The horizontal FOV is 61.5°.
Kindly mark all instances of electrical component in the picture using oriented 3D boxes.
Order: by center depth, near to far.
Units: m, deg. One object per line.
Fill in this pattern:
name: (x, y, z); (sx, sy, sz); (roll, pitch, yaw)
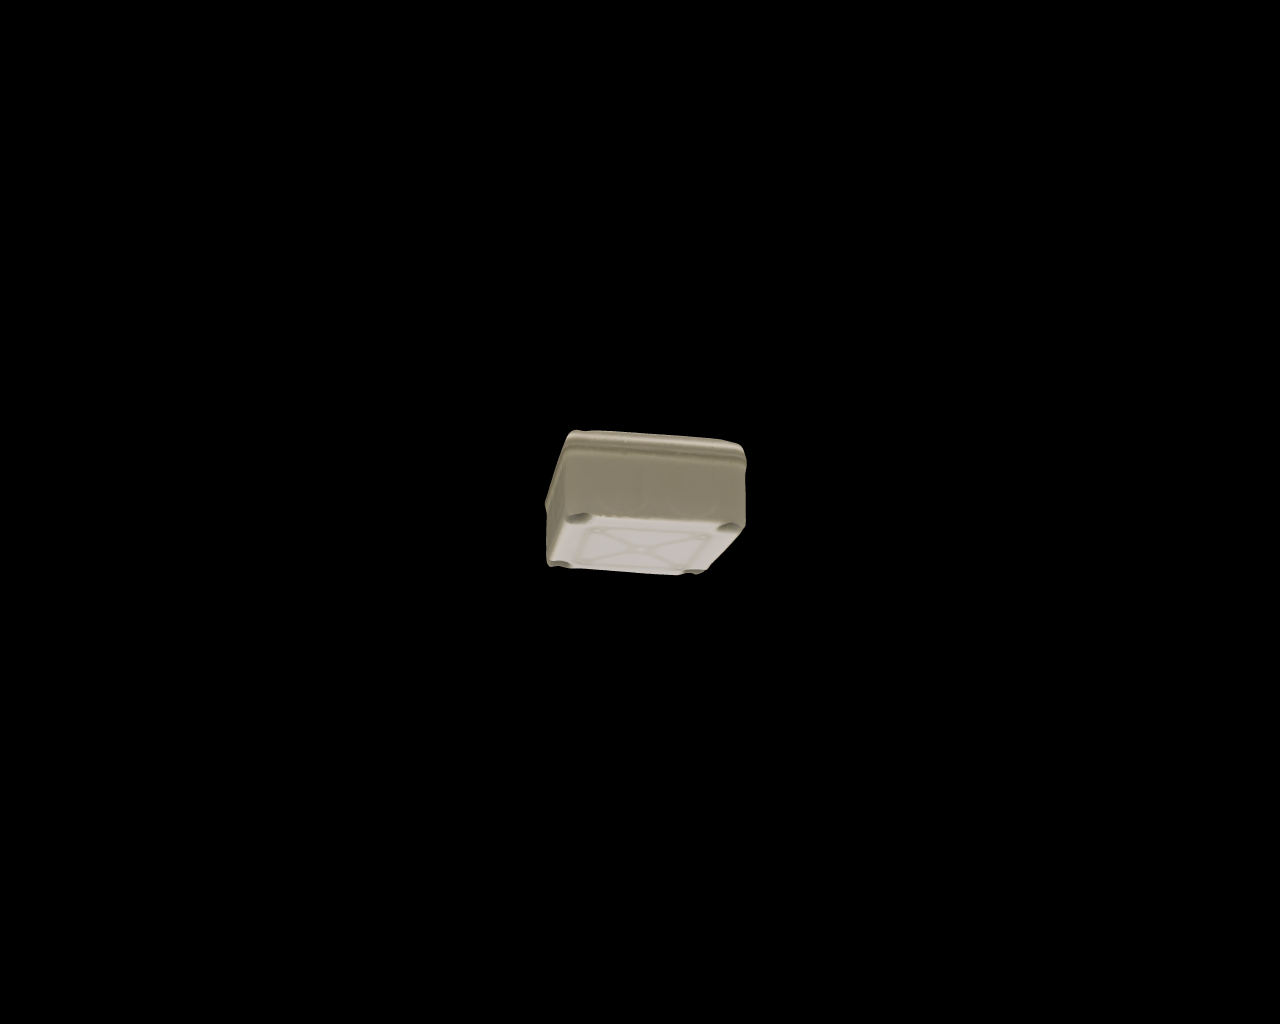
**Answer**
electrical component: (0.001, -0.003, 0.650); (0.109, 0.056, 0.108); (4, -20, -11)
